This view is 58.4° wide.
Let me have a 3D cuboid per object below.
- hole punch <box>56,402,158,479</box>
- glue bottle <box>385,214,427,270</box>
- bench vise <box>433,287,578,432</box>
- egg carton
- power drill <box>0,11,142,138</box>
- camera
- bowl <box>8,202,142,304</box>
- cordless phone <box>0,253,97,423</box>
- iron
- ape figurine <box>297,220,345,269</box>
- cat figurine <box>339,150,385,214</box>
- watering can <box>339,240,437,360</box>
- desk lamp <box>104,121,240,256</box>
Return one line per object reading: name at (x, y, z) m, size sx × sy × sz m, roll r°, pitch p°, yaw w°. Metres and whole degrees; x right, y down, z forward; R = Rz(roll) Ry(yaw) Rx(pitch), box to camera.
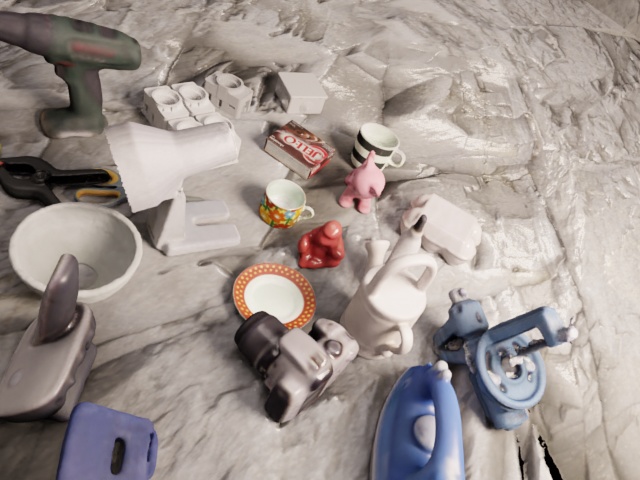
hole punch at (-0.231, 0.240, 0.627) m, size 0.101 × 0.091 × 0.108 m, roll 8°, pitch 47°, yaw -15°
glue bottle at (0.134, 0.020, 0.919) m, size 0.037 × 0.173 × 0.078 m, roll 26°, pitch 45°, yaw 3°
bench vise at (0.254, 0.145, 0.819) m, size 0.122 × 0.219 × 0.207 m, roll -29°, pitch 65°, yaw -39°
egg carton at (0.226, -0.021, 1.068) m, size 0.150 × 0.069 × 0.107 m, roll 30°, pitch 45°, yaw 7°
power drill at (-0.414, -0.270, 0.939) m, size 0.230 × 0.208 × 0.075 m, roll -11°, pitch 54°, yaw -30°
camera at (-0.038, 0.148, 0.783) m, size 0.136 × 0.101 × 0.143 m, roll 41°, pitch 48°, yaw 17°
bowl at (-0.333, 0.030, 0.790) m, size 0.168 × 0.074 × 0.167 m, roll 12°, pitch 46°, yaw -12°
cordless phone at (-0.310, 0.112, 0.646) m, size 0.094 × 0.185 × 0.147 m, roll 11°, pitch 46°, yaw -12°
iron at (0.142, 0.244, 0.739) m, size 0.119 × 0.141 × 0.258 m, roll 16°, pitch 45°, yaw -8°
ape figurine at (0.009, 0.003, 0.941) m, size 0.077 × 0.092 × 0.076 m, roll 33°, pitch 46°, yaw 10°
cat figurine at (0.086, -0.114, 1.062) m, size 0.067 × 0.117 × 0.128 m, roll 19°, pitch 45°, yaw -5°
watering can at (0.099, 0.078, 0.837) m, size 0.101 × 0.194 × 0.172 m, roll -20°, pitch 59°, yaw -34°
desk lamp at (-0.210, -0.082, 0.845) m, size 0.204 × 0.213 × 0.117 m, roll -9°, pitch 53°, yaw -28°
